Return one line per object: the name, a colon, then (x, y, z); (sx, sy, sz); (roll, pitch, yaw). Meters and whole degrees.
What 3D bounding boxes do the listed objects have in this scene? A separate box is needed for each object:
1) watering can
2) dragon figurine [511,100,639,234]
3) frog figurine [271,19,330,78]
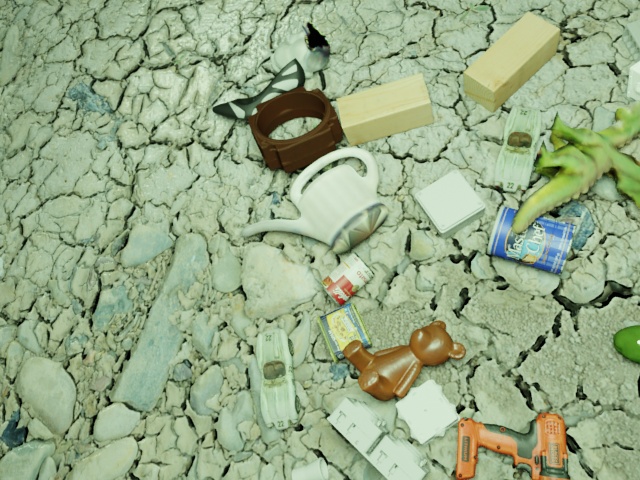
watering can: (0.004, -0.058, 1.158); (0.347, 0.102, 0.227); (-39, 65, 1)
dragon figurine: (0.543, -0.129, 1.003); (0.244, 0.119, 0.417); (23, 65, 17)
frog figurine: (-0.053, -0.484, 1.365); (0.157, 0.123, 0.139); (-35, 67, 42)
